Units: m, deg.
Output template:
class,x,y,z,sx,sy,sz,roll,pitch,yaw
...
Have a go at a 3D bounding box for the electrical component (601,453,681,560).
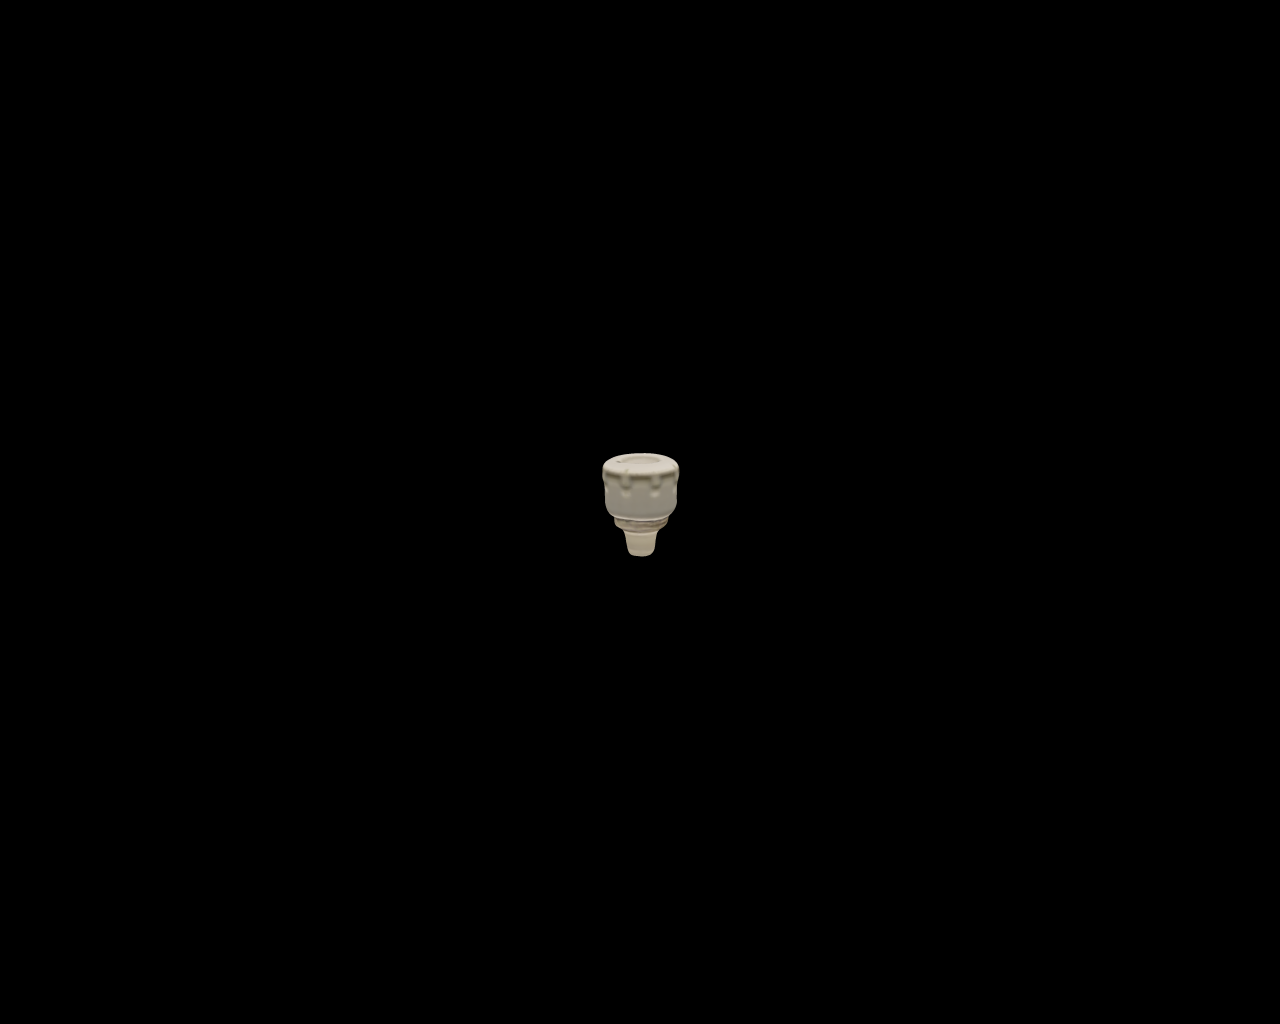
class,x,y,z,sx,sy,sz,roll,pitch,yaw
electrical component,0.001,-0.003,0.650,0.048,0.062,0.048,0,16,0
